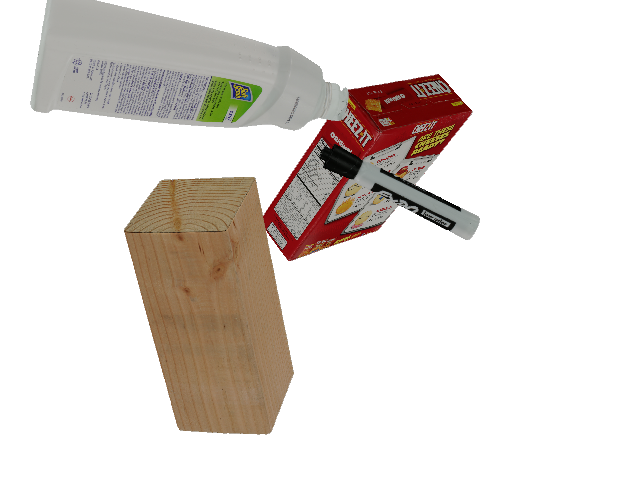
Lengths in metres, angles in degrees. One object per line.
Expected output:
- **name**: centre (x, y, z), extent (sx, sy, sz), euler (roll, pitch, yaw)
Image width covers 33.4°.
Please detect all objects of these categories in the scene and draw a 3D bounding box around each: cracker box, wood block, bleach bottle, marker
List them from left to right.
- **bleach bottle**: centre (-0.102, -0.130, 0.872), extent (0.250, 0.068, 0.103), euler (10, -31, -16)
- **wood block**: centre (-0.091, 0.058, 0.919), extent (0.090, 0.206, 0.090), euler (0, 31, 16)
- **cracker box**: centre (0.047, -0.083, 1.197), extent (0.163, 0.072, 0.214), euler (-18, -27, -45)
- **marker**: centre (0.054, -0.035, 0.745), extent (0.121, 0.020, 0.020), euler (27, -4, -7)
